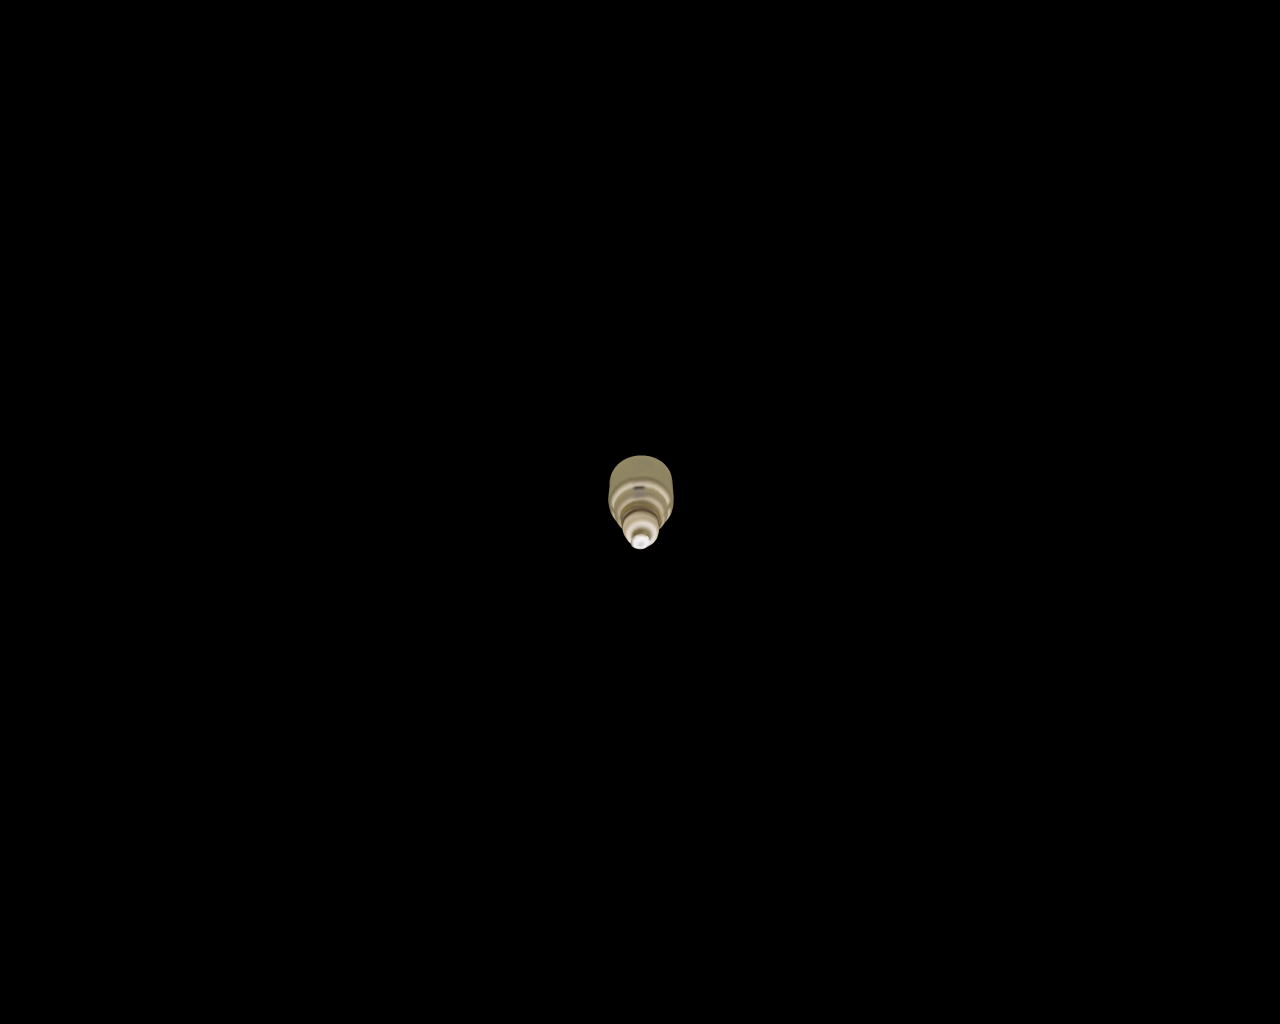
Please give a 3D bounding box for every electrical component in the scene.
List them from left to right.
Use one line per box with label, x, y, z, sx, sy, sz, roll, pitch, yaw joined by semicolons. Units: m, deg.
electrical component;0.001;-0.003;0.650;0.040;0.040;0.078;0;34;0
